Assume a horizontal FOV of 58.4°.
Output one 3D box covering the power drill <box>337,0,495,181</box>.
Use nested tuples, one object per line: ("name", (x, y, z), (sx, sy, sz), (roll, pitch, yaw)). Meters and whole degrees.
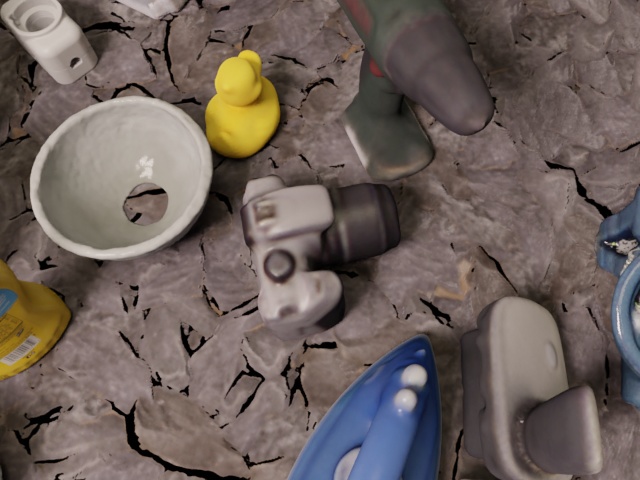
("power drill", (0.070, -0.142, 0.510), (0.075, 0.208, 0.229), (-22, 70, -7))

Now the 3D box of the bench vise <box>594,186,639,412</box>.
("bench vise", (0.279, 0.019, 0.438), (0.121, 0.220, 0.207), (-11, 69, -3))

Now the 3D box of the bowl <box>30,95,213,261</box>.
("bowl", (-0.179, -0.049, 0.550), (0.167, 0.075, 0.167), (0, 69, 1))

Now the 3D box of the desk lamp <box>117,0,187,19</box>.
("desk lamp", (-0.187, -0.338, 0.588), (0.203, 0.213, 0.118), (27, 72, 11))

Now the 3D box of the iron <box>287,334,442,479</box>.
("iron", (0.038, 0.172, 0.424), (0.118, 0.141, 0.258), (23, 71, 10))

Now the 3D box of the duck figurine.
("duck figurine", (-0.082, -0.142, 0.578), (0.077, 0.086, 0.104), (16, 70, 7))

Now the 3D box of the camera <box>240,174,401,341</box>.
("camera", (0.005, 0.002, 0.513), (0.137, 0.101, 0.143), (-12, 69, -3))

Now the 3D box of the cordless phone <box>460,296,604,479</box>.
("cordless phone", (0.167, 0.106, 0.424), (0.094, 0.185, 0.147), (-2, 69, 1))
